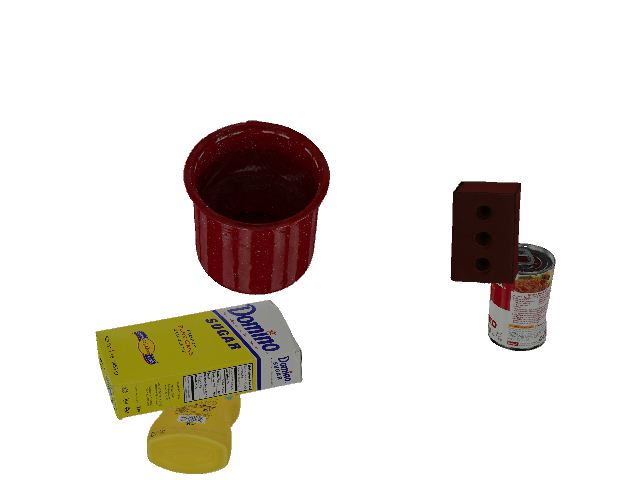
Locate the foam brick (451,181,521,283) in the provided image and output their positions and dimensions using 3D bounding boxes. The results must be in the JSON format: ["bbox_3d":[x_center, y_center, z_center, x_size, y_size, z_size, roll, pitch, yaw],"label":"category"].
[{"bbox_3d":[0.138,-0.007,0.885,0.053,0.078,0.051,2,15,15],"label":"foam brick"}]

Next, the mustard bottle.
[{"bbox_3d":[-0.148,0.206,1.302,0.096,0.058,0.191,3,24,2],"label":"mustard bottle"}]

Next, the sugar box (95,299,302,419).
[{"bbox_3d":[-0.114,0.108,0.997,0.176,0.048,0.093,-12,33,-16],"label":"sugar box"}]

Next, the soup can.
[{"bbox_3d":[0.223,0.063,1.189,0.068,0.102,0.068,-1,28,0],"label":"soup can"}]

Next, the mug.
[{"bbox_3d":[-0.044,-0.027,0.715,0.093,0.117,0.081,-3,-38,-7],"label":"mug"}]
